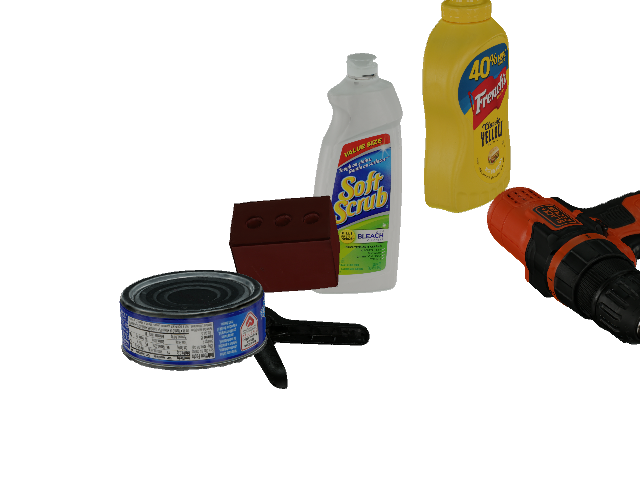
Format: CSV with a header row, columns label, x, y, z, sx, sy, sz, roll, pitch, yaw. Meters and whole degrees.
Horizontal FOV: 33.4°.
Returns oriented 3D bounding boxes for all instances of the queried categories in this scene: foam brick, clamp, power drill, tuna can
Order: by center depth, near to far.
label,x,y,z,sx,sy,sz,roll,pitch,yaw
tuna can,-0.075,0.045,0.626,0.086,0.034,0.086,-1,15,0
power drill,0.232,0.001,0.731,0.187,0.057,0.185,-10,29,-17
foam brick,-0.026,0.004,0.819,0.078,0.051,0.053,-5,39,5
clamp,-0.070,0.112,1.246,0.210,0.036,0.164,13,22,29

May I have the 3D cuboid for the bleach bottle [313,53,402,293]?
label,x,y,z,sx,sy,sz,roll,pitch,yaw
bleach bottle,0.034,-0.069,1.115,0.102,0.251,0.068,-2,25,-3

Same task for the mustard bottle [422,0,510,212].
label,x,y,z,sx,sy,sz,roll,pitch,yaw
mustard bottle,0.124,-0.126,0.901,0.058,0.192,0.096,17,33,39
